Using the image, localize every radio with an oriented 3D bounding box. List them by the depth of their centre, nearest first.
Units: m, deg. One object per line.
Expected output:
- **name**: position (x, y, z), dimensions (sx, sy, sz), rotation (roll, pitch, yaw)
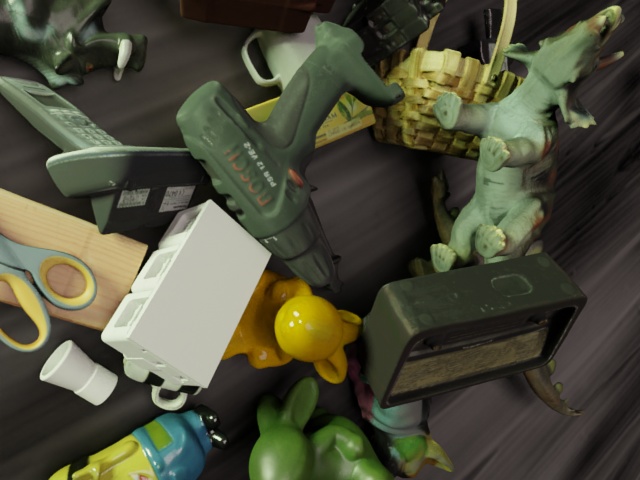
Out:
- **radio**: position (0.163, 0.094, 0.580), dimensions (0.230, 0.073, 0.131), rotation (-9, 134, -20)

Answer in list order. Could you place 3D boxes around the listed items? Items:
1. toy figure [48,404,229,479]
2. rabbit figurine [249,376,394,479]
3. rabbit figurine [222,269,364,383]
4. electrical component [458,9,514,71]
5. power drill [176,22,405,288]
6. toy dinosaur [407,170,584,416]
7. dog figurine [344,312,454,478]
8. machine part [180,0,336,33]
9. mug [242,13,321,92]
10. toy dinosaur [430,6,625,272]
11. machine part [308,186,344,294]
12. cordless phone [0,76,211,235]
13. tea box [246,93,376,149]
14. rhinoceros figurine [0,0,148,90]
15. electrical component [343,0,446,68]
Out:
- **toy figure**: position (-0.187, 0.236, 0.552), dimensions (0.180, 0.089, 0.082), rotation (-27, 90, -35)
- **rabbit figurine**: position (-0.012, 0.237, 0.603), dimensions (0.170, 0.121, 0.159), rotation (29, 37, -54)
- **rabbit figurine**: position (-0.030, 0.099, 0.585), dimensions (0.162, 0.173, 0.122), rotation (32, 72, -22)
- **electrical component**: position (0.249, -0.278, 0.806), dimensions (0.075, 0.048, 0.119), rotation (-14, 97, -29)
- **power drill**: position (-0.011, -0.092, 0.539), dimensions (0.207, 0.086, 0.231), rotation (-48, 115, -5)
- **toy dinosaur**: position (0.272, 0.104, 0.792), dimensions (0.198, 0.105, 0.470), rotation (-33, 105, -25)
- **dog figurine**: position (0.118, 0.204, 0.711), dimensions (0.191, 0.109, 0.219), rotation (-42, 114, -25)
- **machine part**: position (-0.075, -0.326, 0.564), dimensions (0.201, 0.087, 0.201), rotation (2, 72, -14)
- **mug**: position (-0.044, -0.232, 0.631), dimensions (0.109, 0.081, 0.107), rotation (-29, 95, -16)
- **toy dinosaur**: position (0.234, -0.069, 0.643), dimensions (0.192, 0.131, 0.404), rotation (-18, 126, -27)
- **machine part**: position (-0.001, -0.002, 0.661), dimensions (0.039, 0.084, 0.138), rotation (-20, 89, 3)
- **cordless phone**: position (-0.213, -0.097, 0.528), dimensions (0.088, 0.184, 0.146), rotation (-57, 163, 22)
- **tea box**: position (-0.033, -0.132, 0.621), dimensions (0.170, 0.098, 0.068), rotation (-29, 105, -28)
- **rhinoceros figurine**: position (-0.261, -0.200, 0.505), dimensions (0.190, 0.073, 0.112), rotation (-2, 90, -29)
- **electrical component**: position (0.090, -0.277, 0.649), dimensions (0.058, 0.134, 0.115), rotation (42, 41, -26)
